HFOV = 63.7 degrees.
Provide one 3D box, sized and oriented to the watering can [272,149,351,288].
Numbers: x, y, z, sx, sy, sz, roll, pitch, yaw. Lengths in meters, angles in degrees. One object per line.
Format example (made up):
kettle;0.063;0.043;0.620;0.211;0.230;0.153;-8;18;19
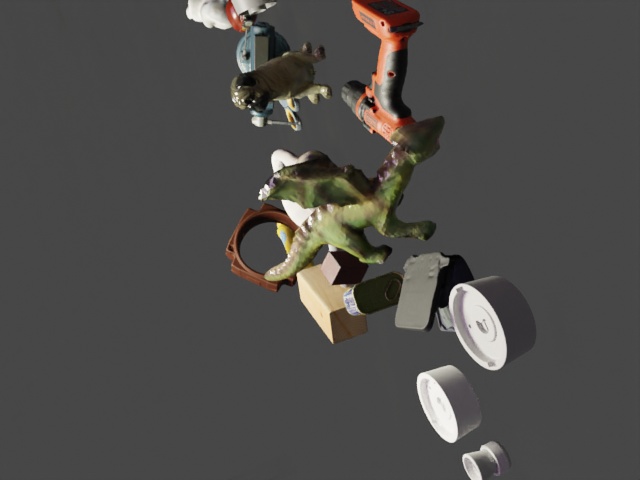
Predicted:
watering can;0.003;-0.056;1.115;0.348;0.105;0.222;58;160;1

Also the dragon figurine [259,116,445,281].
dragon figurine;0.012;-0.048;0.754;0.239;0.406;0.125;36;-146;-46

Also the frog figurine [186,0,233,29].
frog figurine;-0.286;-0.612;1.376;0.120;0.158;0.141;50;-144;-36
